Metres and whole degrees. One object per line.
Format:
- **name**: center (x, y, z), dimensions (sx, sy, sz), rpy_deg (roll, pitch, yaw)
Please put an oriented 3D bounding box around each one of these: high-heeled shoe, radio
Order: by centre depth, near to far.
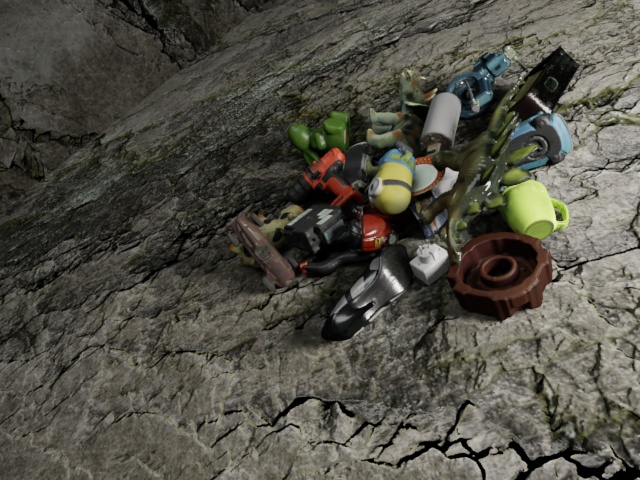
- **high-heeled shoe**: center (0.092, 0.104, 1.055), dimensions (0.145, 0.086, 0.249), rpy_deg (-41, 3, 39)
- **radio**: center (0.507, -0.342, 1.258), dimensions (0.229, 0.073, 0.131), rpy_deg (-52, 4, -28)

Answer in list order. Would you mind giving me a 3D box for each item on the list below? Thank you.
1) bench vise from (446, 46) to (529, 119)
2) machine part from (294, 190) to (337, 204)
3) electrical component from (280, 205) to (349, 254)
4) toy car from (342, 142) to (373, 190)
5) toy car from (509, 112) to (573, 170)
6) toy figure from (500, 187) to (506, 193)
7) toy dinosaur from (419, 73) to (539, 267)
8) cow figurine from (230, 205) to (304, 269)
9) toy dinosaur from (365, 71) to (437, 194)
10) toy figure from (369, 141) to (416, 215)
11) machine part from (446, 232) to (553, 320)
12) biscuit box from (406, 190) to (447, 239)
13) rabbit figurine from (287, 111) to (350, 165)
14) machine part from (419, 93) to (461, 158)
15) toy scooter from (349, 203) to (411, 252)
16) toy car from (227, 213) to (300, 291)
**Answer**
- **bench vise**: center (0.410, -0.386, 1.363), dimensions (0.224, 0.128, 0.241), rpy_deg (-28, 21, 27)
- **machine part**: center (-0.008, -0.129, 1.422), dimensions (0.139, 0.039, 0.084), rpy_deg (-11, 47, 20)
- **electrical component**: center (-0.006, -0.026, 1.188), dimensions (0.115, 0.058, 0.134), rpy_deg (-39, 26, -24)
- **toy car**: center (0.094, -0.187, 1.407), dimensions (0.074, 0.056, 0.202), rpy_deg (-17, 39, 27)
- **toy car**: center (0.455, -0.208, 1.163), dimensions (0.162, 0.109, 0.103), rpy_deg (-23, 11, 27)
- **toy figure**: center (0.358, -0.137, 1.159), dimensions (0.064, 0.057, 0.155), rpy_deg (14, 36, -15)
- **toy dinosaur**: center (0.319, -0.148, 1.048), dimensions (0.199, 0.105, 0.471), rpy_deg (-24, 37, 50)
- **cow figurine**: center (-0.109, -0.012, 1.298), dimensions (0.195, 0.085, 0.127), rpy_deg (-46, 41, -19)
- **toy dinosaur**: center (0.215, -0.251, 1.359), dimensions (0.192, 0.131, 0.405), rpy_deg (0, 53, 11)
- **toy figure**: center (0.159, -0.131, 1.128), dimensions (0.089, 0.082, 0.180), rpy_deg (4, 46, 27)
- **machine part**: center (0.316, 0.059, 0.946), dimensions (0.179, 0.056, 0.179), rpy_deg (-19, 35, 14)
- **biscuit box**: center (0.218, -0.087, 1.190), dimensions (0.059, 0.062, 0.203), rpy_deg (-27, 35, 5)
- **rabbit figurine**: center (-0.005, -0.284, 1.514), dimensions (0.170, 0.158, 0.121), rpy_deg (5, 42, 12)
- **machine part**: center (0.288, -0.273, 1.275), dimensions (0.079, 0.079, 0.243), rpy_deg (-6, 42, 29)
- **toy scooter**: center (0.129, -0.030, 1.147), dimensions (0.135, 0.075, 0.184), rpy_deg (5, 27, 3)
- **toy car**: center (-0.132, 0.023, 1.216), dimensions (0.089, 0.053, 0.202), rpy_deg (-39, 75, -2)
